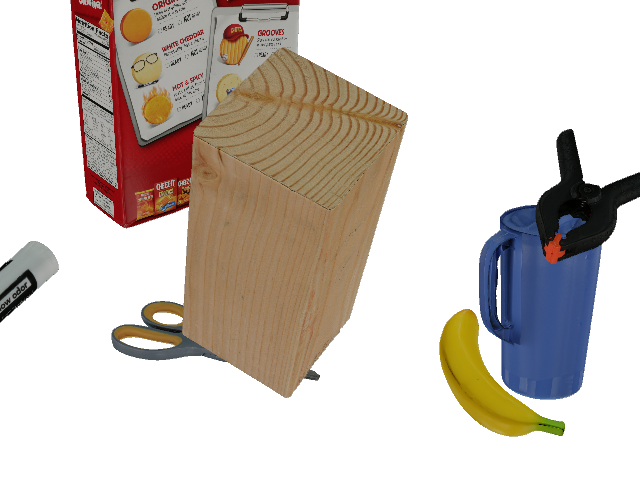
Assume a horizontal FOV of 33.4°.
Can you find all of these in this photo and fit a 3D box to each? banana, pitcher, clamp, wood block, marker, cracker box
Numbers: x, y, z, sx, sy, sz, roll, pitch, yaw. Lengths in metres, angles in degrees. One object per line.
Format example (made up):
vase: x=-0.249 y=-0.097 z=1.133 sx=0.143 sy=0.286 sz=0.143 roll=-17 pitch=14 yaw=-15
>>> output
banana: x=0.145 y=0.122 z=0.972 sx=0.069 sy=0.037 sz=0.198 roll=6 pitch=27 yaw=-22
pitcher: x=0.288 y=0.083 z=1.401 sx=0.149 sy=0.243 sz=0.144 roll=5 pitch=20 yaw=16
clamp: x=0.263 y=-0.048 z=1.086 sx=0.120 sy=0.039 sz=0.171 roll=29 pitch=54 yaw=32
wood block: x=-0.023 y=-0.004 z=0.664 sx=0.091 sy=0.090 sz=0.206 roll=30 pitch=-35 yaw=13
marker: x=-0.160 y=0.042 z=0.461 sx=0.020 sy=0.020 sz=0.121 roll=0 pitch=36 yaw=39
cracker box: x=-0.098 y=-0.135 z=0.796 sx=0.163 sy=0.214 sz=0.072 roll=-21 pitch=36 yaw=-35

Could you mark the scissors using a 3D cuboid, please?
scissors: x=-0.098 y=0.095 z=1.030 sx=0.201 sy=0.016 sz=0.096 roll=6 pitch=30 yaw=1
